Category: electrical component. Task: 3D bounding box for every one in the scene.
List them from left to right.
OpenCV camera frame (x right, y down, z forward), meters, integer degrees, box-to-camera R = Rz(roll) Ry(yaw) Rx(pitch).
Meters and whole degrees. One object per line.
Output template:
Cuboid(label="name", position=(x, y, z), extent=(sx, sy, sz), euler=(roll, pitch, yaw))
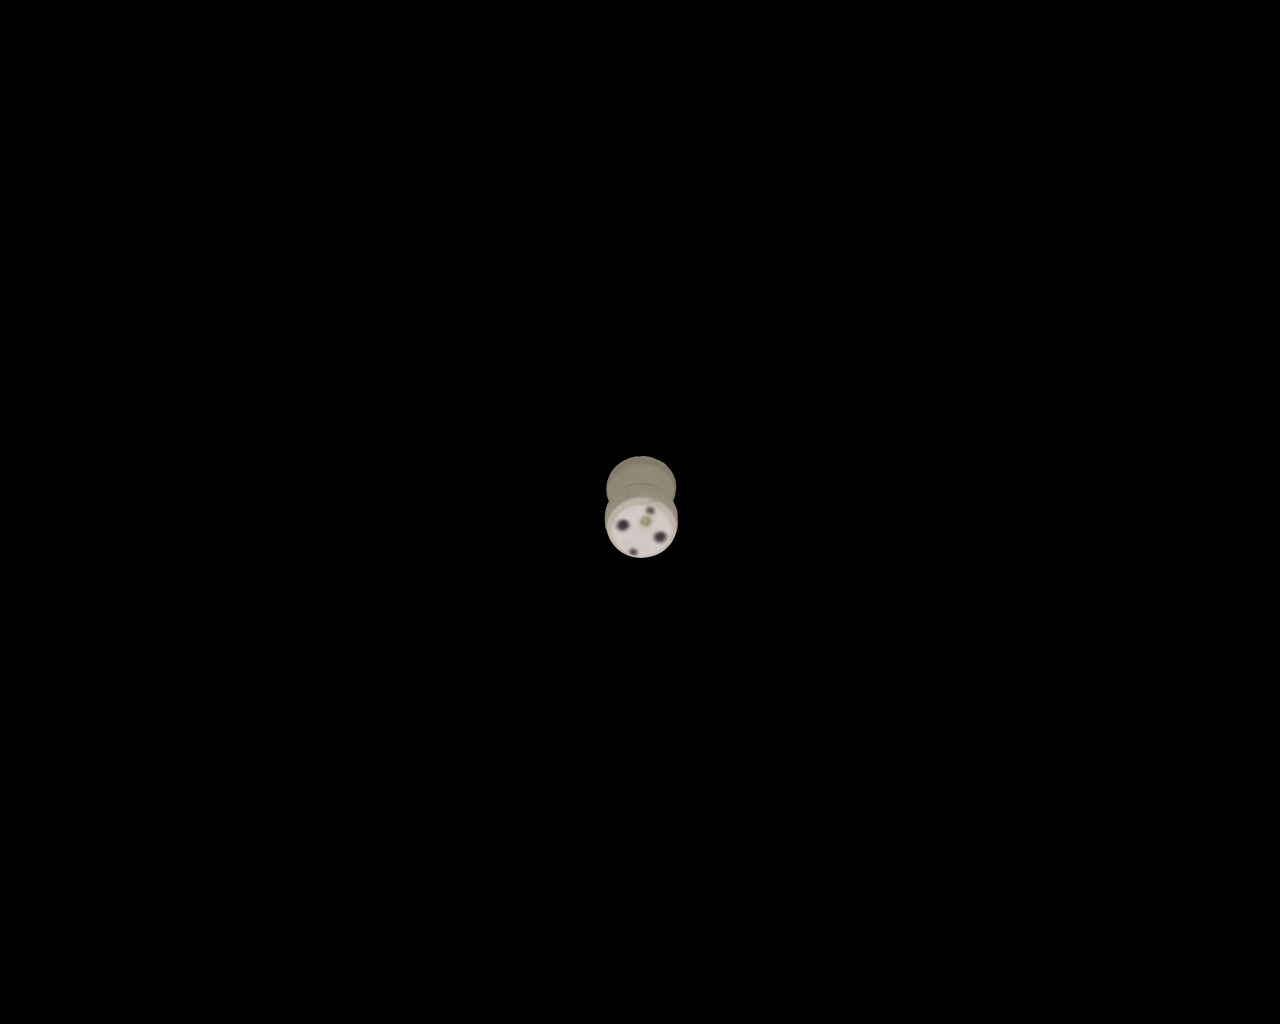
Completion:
Cuboid(label="electrical component", position=(0.001, -0.003, 0.650), extent=(0.045, 0.044, 0.055), euler=(0, 30, 0))
